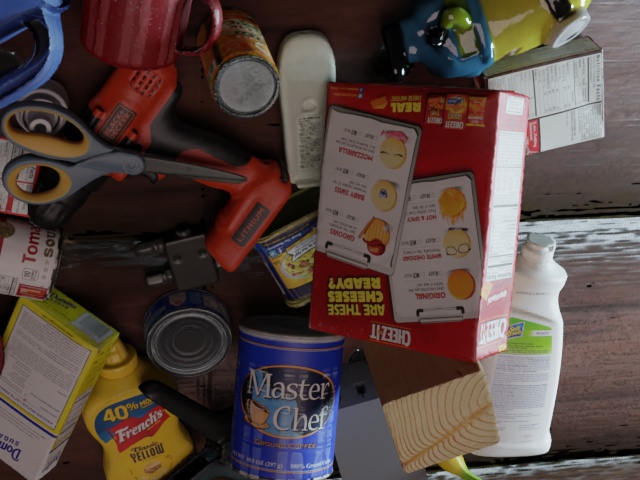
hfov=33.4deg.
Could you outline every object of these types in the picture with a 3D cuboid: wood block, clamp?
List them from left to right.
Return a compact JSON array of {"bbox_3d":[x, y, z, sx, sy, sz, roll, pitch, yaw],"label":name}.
[{"bbox_3d":[-0.105,0.216,1.080,0.209,0.036,0.165,5,110,-36],"label":"clamp"},{"bbox_3d":[0.086,0.100,0.981,0.091,0.206,0.090,-18,124,0],"label":"wood block"}]

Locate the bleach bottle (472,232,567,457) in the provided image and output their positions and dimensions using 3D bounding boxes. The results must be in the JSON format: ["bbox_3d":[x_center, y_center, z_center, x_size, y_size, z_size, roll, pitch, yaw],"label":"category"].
[{"bbox_3d":[0.209,0.108,1.098,0.102,0.068,0.251,0,120,-12],"label":"bleach bottle"}]

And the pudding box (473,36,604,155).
[{"bbox_3d":[0.197,-0.126,0.958,0.113,0.039,0.090,-14,122,-5],"label":"pudding box"}]

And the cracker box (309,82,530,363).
[{"bbox_3d":[0.081,-0.020,0.887,0.071,0.164,0.214,-5,101,-54],"label":"cracker box"}]

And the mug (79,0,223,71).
[{"bbox_3d":[-0.130,-0.180,0.823,0.117,0.093,0.082,21,125,6],"label":"mug"}]

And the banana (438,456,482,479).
[{"bbox_3d":[0.128,0.164,1.116,0.070,0.037,0.198,-3,108,24],"label":"banana"}]

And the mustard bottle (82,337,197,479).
[{"bbox_3d":[-0.185,0.172,1.064,0.096,0.058,0.191,-18,124,-11],"label":"mustard bottle"}]

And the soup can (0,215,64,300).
[{"bbox_3d":[-0.283,0.012,0.935,0.102,0.068,0.069,12,119,-19],"label":"soup can"}]

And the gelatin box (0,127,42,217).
[{"bbox_3d":[-0.284,-0.063,0.910,0.089,0.030,0.073,10,119,-18],"label":"gelatin box"}]

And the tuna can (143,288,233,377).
[{"bbox_3d":[-0.128,0.091,1.036,0.086,0.034,0.086,-5,123,-9],"label":"tuna can"}]

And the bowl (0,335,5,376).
[{"bbox_3d":[-0.370,0.089,0.975,0.162,0.055,0.162,-5,123,-8],"label":"bowl"}]

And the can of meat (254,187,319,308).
[{"bbox_3d":[-0.007,0.001,0.990,0.102,0.057,0.084,-27,122,6],"label":"can of meat"}]

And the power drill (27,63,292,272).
[{"bbox_3d":[-0.134,-0.050,0.918,0.187,0.057,0.184,32,105,-25],"label":"power drill"}]

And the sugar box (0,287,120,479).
[{"bbox_3d":[-0.266,0.136,1.012,0.093,0.048,0.176,34,118,8],"label":"sugar box"}]

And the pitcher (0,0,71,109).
[{"bbox_3d":[-0.310,-0.160,0.779,0.243,0.149,0.145,-28,134,12],"label":"pitcher"}]

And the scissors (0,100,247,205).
[{"bbox_3d":[-0.169,-0.050,0.872,0.201,0.016,0.096,23,114,-23],"label":"scissors"}]

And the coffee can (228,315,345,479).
[{"bbox_3d":[-0.032,0.150,1.023,0.102,0.103,0.140,4,96,-13],"label":"coffee can"}]
